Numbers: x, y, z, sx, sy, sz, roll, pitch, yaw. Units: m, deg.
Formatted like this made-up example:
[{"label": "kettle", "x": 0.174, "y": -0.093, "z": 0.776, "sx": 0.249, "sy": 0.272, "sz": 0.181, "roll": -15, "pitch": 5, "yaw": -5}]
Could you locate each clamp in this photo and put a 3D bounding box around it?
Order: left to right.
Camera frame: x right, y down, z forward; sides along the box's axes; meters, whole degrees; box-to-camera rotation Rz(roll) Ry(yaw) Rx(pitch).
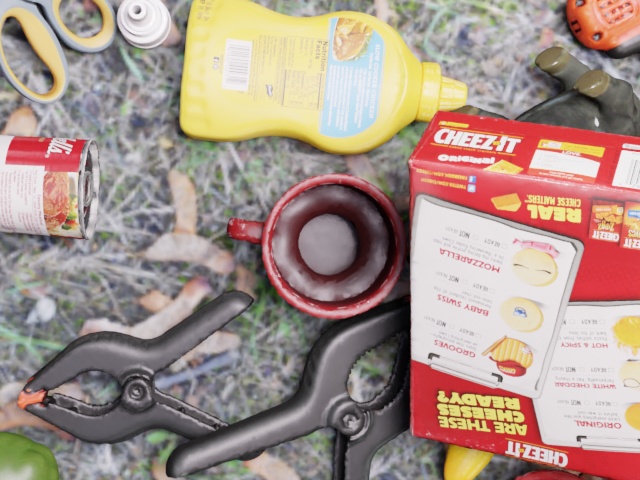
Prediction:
[{"label": "clamp", "x": -0.119, "y": 0.090, "z": 0.738, "sx": 0.171, "sy": 0.039, "sz": 0.120, "roll": 4, "pitch": 92, "yaw": -7}, {"label": "clamp", "x": 0.005, "y": 0.120, "z": 0.734, "sx": 0.164, "sy": 0.036, "sz": 0.210, "roll": 32, "pitch": 86, "yaw": -20}]

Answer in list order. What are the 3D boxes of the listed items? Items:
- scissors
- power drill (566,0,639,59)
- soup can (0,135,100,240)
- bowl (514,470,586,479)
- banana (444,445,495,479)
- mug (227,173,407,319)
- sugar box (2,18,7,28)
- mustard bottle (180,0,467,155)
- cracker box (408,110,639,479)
[{"label": "scissors", "x": -0.196, "y": -0.186, "z": 0.690, "sx": 0.096, "sy": 0.016, "sz": 0.202, "roll": -28, "pitch": 121, "yaw": -22}, {"label": "power drill", "x": 0.288, "y": -0.130, "z": 0.739, "sx": 0.184, "sy": 0.057, "sz": 0.187, "roll": -27, "pitch": 91, "yaw": 2}, {"label": "soup can", "x": -0.203, "y": -0.036, "z": 0.714, "sx": 0.102, "sy": 0.068, "sz": 0.068, "roll": 3, "pitch": 92, "yaw": -2}, {"label": "bowl", "x": 0.145, "y": 0.240, "z": 0.730, "sx": 0.161, "sy": 0.055, "sz": 0.162, "roll": 7, "pitch": 75, "yaw": -28}, {"label": "banana", "x": 0.164, "y": 0.100, "z": 0.744, "sx": 0.198, "sy": 0.037, "sz": 0.070, "roll": -26, "pitch": 63, "yaw": 1}, {"label": "mug", "x": -0.005, "y": 0.001, "z": 0.718, "sx": 0.117, "sy": 0.081, "sz": 0.093, "roll": 6, "pitch": 92, "yaw": -3}, {"label": "sugar box", "x": -0.238, "y": -0.213, "z": 0.717, "sx": 0.093, "sy": 0.048, "sz": 0.176, "roll": 24, "pitch": 95, "yaw": -3}, {"label": "mustard bottle", "x": 0.004, "y": -0.108, "z": 0.725, "sx": 0.191, "sy": 0.058, "sz": 0.096, "roll": 6, "pitch": 88, "yaw": -3}, {"label": "cracker box", "x": 0.139, "y": 0.037, "z": 0.639, "sx": 0.164, "sy": 0.072, "sz": 0.214, "roll": 10, "pitch": 128, "yaw": 19}]
